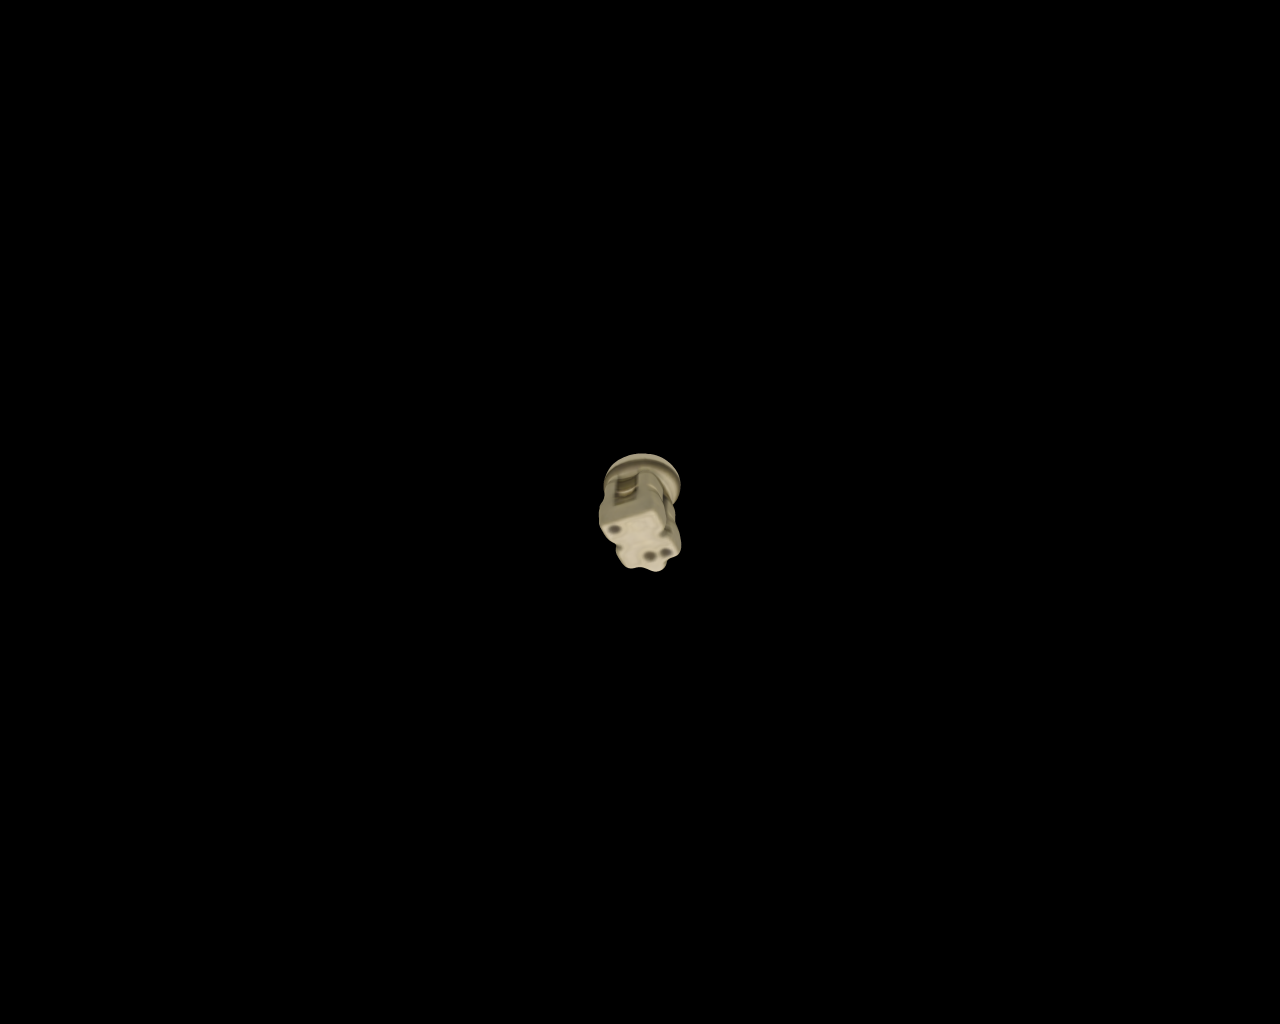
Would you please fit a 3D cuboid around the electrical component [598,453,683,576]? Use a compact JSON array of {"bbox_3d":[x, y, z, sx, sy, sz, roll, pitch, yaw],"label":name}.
[{"bbox_3d":[0.001,-0.003,0.650,0.048,0.055,0.066,-15,-46,15],"label":"electrical component"}]
